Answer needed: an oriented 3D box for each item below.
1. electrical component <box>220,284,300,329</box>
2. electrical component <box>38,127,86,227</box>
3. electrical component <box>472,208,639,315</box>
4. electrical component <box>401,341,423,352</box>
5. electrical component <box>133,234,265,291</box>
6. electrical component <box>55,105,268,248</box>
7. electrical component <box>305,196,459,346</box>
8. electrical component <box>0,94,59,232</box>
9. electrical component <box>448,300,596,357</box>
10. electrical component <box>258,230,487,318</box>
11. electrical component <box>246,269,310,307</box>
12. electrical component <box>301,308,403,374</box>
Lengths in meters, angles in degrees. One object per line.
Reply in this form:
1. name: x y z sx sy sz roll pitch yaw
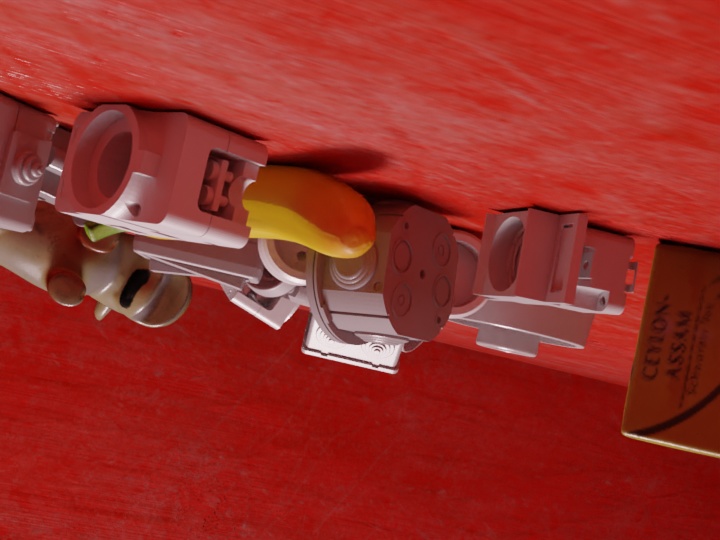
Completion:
1. electrical component: -0.080 0.010 0.911 0.056 0.050 0.089 34 -177 -21
2. electrical component: -0.164 -0.053 0.611 0.055 0.048 0.066 26 167 -39
3. electrical component: 0.096 -0.003 0.524 0.064 0.042 0.081 10 177 -19
4. electrical component: 0.041 0.034 1.050 0.077 0.044 0.079 39 -136 26
5. electrical component: -0.106 -0.024 0.693 0.096 0.061 0.062 13 176 -3
6. electrical component: -0.096 -0.043 0.495 0.089 0.050 0.056 8 174 43
7. electrical component: 0.012 0.001 0.567 0.051 0.080 0.080 3 171 36
8. electrical component: -0.202 -0.058 0.537 0.096 0.061 0.061 11 175 25
9. electrical component: 0.102 0.024 0.708 0.108 0.060 0.108 13 176 1
10. electrical component: 0.006 -0.007 0.650 0.138 0.052 0.074 14 176 -9
11. electrical component: -0.054 -0.005 0.802 0.078 0.058 0.057 19 180 31
12. electrical component: 0.000 0.037 0.964 0.100 0.099 0.048 13 133 -2
